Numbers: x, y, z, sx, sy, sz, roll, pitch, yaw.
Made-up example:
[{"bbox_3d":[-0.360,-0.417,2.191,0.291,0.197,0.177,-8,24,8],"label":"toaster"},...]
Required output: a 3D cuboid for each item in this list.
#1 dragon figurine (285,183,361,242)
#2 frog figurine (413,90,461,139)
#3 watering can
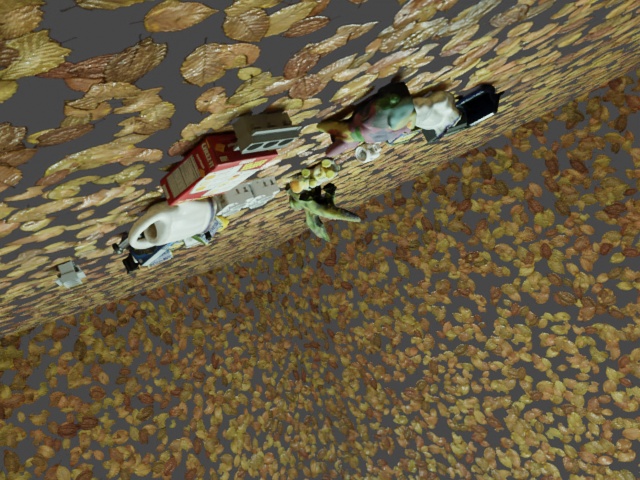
[{"bbox_3d":[0.006,-0.092,1.823,0.123,0.416,0.237,-37,141,-18],"label":"dragon figurine"},{"bbox_3d":[0.285,-0.353,1.386,0.159,0.124,0.137,17,170,-18],"label":"frog figurine"},{"bbox_3d":[-0.361,-0.069,1.325,0.226,0.105,0.342,-20,167,-45],"label":"watering can"}]
